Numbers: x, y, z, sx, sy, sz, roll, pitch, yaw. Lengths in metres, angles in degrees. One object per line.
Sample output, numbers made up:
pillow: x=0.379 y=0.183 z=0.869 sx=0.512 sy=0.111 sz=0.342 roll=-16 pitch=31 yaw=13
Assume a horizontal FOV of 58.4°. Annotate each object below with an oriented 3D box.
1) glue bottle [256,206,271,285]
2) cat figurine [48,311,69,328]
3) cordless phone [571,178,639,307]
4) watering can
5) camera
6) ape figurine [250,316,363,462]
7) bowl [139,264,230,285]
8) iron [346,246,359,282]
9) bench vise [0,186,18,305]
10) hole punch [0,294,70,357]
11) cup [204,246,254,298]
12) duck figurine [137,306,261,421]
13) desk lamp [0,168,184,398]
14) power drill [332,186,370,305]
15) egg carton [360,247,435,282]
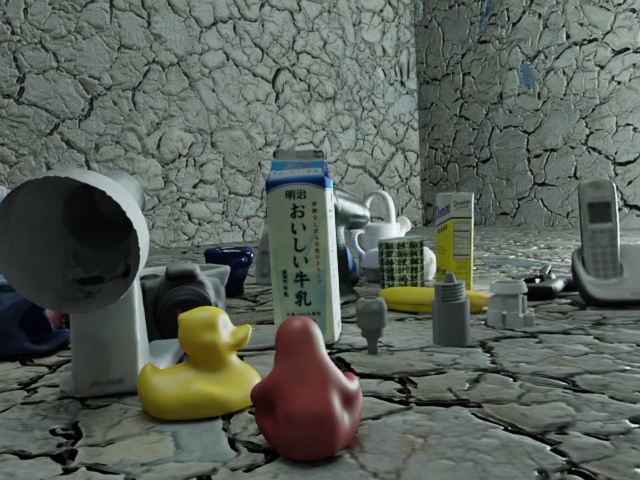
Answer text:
glue bottle: x=-0.103 y=0.010 z=1.233 sx=0.078 sy=0.173 sz=0.037 roll=-1 pitch=4 yaw=25
cat figurine: x=-0.387 y=0.073 z=0.907 sx=0.067 sy=0.118 sz=0.127 roll=-3 pitch=4 yaw=-6
cordless phone: x=0.441 y=0.001 z=0.827 sx=0.147 sy=0.185 sz=0.094 roll=-3 pitch=4 yaw=3
watering can: x=0.140 y=-0.019 z=1.329 sx=0.100 sy=0.194 sz=0.173 roll=-1 pitch=4 yaw=28
camera: x=-0.187 y=0.082 z=0.721 sx=0.143 sy=0.101 sz=0.136 roll=-4 pitch=4 yaw=-14
ape figurine: x=-0.010 y=0.098 z=0.396 sx=0.077 sy=0.092 sz=0.076 roll=-3 pitch=4 yaw=7
bowl: x=-0.231 y=0.084 z=0.945 sx=0.167 sy=0.075 sz=0.167 roll=-3 pitch=4 yaw=0
iron: x=0.024 y=0.018 z=1.263 sx=0.118 sy=0.141 sz=0.258 roll=-3 pitch=4 yaw=5
bench vise: x=-0.519 y=0.030 z=0.878 sx=0.207 sy=0.220 sz=0.122 roll=-2 pitch=4 yaw=21
hole punch: x=-0.378 y=0.097 z=0.724 sx=0.101 sy=0.091 sz=0.108 roll=-3 pitch=4 yaw=-7
cup: x=-0.163 y=0.062 z=1.085 sx=0.117 sy=0.095 sz=0.092 roll=0 pitch=5 yaw=43
duck figurine: x=-0.102 y=0.100 z=0.486 sx=0.105 sy=0.086 sz=0.077 roll=-4 pitch=4 yaw=-20
desk lamp: x=-0.208 y=0.037 z=0.550 sx=0.118 sy=0.213 sz=0.203 roll=-3 pitch=4 yaw=-3
power drill: x=0.009 y=0.003 z=0.961 sx=0.075 sy=0.208 sz=0.230 roll=0 pitch=4 yaw=35
egg carton: x=0.162 y=0.051 z=1.191 sx=0.149 sy=0.069 sz=0.107 roll=0 pitch=5 yaw=42
